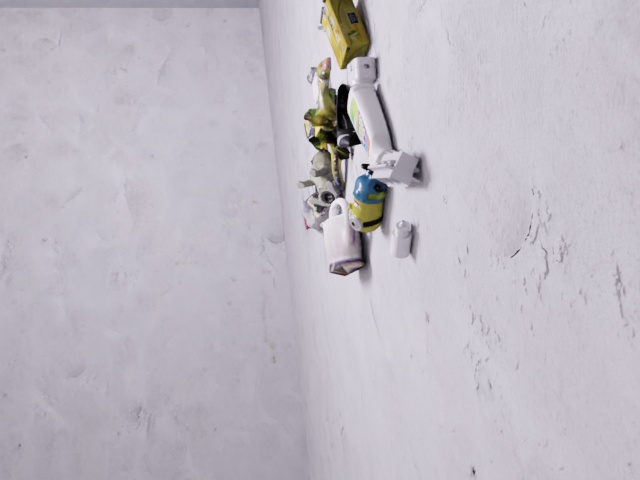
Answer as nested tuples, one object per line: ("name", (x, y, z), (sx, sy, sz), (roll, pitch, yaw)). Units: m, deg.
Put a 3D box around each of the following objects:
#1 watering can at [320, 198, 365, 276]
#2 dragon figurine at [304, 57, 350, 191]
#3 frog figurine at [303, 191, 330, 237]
("watering can", (0.059, 0.001, 1.561), (0.344, 0.104, 0.226), (129, 134, -75))
("dragon figurine", (0.043, -0.369, 1.594), (0.401, 0.122, 0.249), (75, -161, -49))
("frog figurine", (0.005, -0.091, 1.807), (0.156, 0.123, 0.140), (86, -153, -58))
